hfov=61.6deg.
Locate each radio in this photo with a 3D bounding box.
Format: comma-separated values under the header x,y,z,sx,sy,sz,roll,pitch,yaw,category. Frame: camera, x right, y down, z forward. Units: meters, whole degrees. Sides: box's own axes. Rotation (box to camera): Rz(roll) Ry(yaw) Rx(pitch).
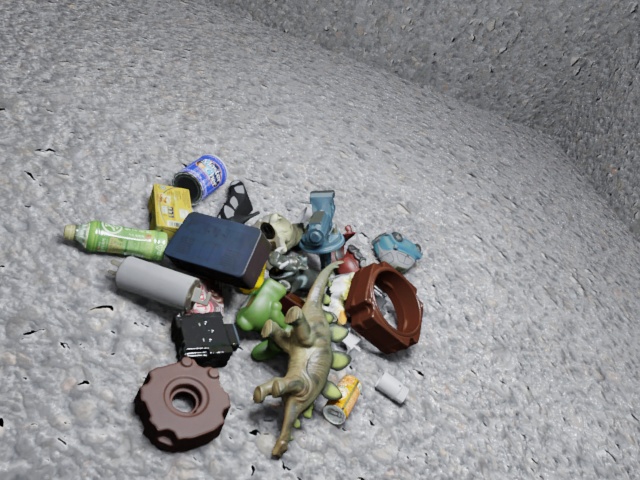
x,y,z,sx,sy,sz,roll,pitch,yaw,category
-0.236,0.021,1.252,0.230,0.073,0.131,14,65,24,radio

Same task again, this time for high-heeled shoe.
x,y,z,sx,sy,sz,roll,pitch,yaw,category
-0.263,-0.089,1.530,0.145,0.086,0.249,-24,34,-13,high-heeled shoe

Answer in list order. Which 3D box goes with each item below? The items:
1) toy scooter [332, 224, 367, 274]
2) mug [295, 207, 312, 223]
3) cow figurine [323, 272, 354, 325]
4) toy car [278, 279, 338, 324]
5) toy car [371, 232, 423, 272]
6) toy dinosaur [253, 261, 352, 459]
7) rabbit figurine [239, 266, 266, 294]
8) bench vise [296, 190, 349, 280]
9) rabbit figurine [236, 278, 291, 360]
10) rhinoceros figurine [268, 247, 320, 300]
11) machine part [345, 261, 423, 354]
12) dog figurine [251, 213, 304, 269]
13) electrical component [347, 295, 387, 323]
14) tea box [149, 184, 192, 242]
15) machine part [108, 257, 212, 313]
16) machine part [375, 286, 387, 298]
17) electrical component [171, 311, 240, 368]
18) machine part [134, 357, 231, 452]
x,y,z,sx,sy,sz,roll,pitch,yaw,category
0.077,0.037,1.521,0.075,0.135,0.184,-8,50,-43,toy scooter
-0.015,-0.043,1.616,0.107,0.080,0.110,34,28,-11,mug
0.042,0.158,1.393,0.068,0.098,0.167,63,31,-22,cow figurine
-0.043,0.173,1.306,0.202,0.089,0.053,32,31,5,toy car
0.237,0.049,1.659,0.161,0.109,0.103,26,56,-23,toy car
-0.025,0.225,1.151,0.198,0.105,0.471,35,55,-36,toy dinosaur
-0.217,0.038,1.340,0.173,0.121,0.162,2,47,-4,rabbit figurine
0.008,-0.005,1.433,0.129,0.240,0.224,-7,26,1,bench vise
-0.097,0.195,1.224,0.170,0.121,0.159,39,37,-12,rabbit figurine
-0.060,0.088,1.356,0.190,0.112,0.073,32,27,-37,rhinoceros figurine
0.170,0.169,1.369,0.201,0.087,0.201,41,43,-19,machine part
-0.092,-0.029,1.463,0.121,0.172,0.190,44,43,9,dog figurine
0.133,0.193,1.437,0.075,0.047,0.119,37,35,9,electrical component
-0.386,-0.063,1.385,0.098,0.068,0.170,10,38,-26,tea box
-0.352,0.096,1.169,0.243,0.079,0.079,18,34,8,machine part
0.167,0.132,1.549,0.084,0.039,0.139,35,37,18,machine part
-0.243,0.212,1.148,0.134,0.058,0.115,2,45,-33,electrical component
-0.258,0.308,1.018,0.179,0.056,0.179,18,38,-14,machine part
